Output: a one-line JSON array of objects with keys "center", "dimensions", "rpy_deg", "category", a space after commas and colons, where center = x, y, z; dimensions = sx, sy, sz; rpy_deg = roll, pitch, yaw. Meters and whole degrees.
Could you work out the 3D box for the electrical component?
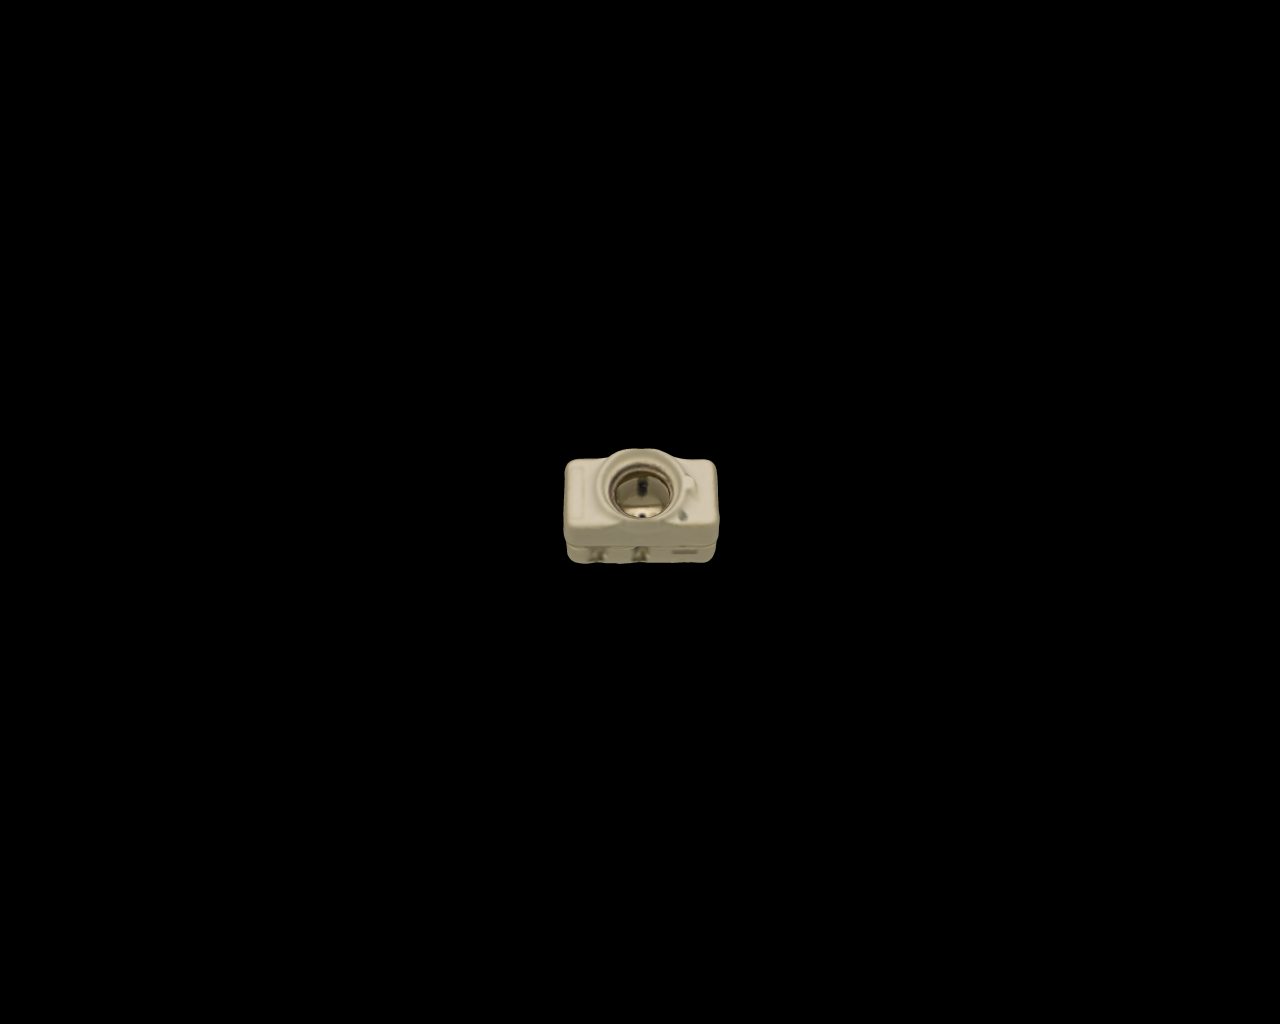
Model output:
[{"center": [0.001, -0.003, 0.650], "dimensions": [0.089, 0.050, 0.055], "rpy_deg": [0, -32, 0], "category": "electrical component"}]
